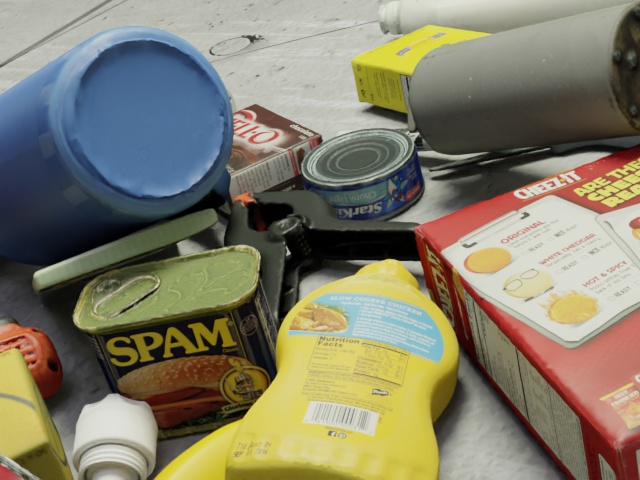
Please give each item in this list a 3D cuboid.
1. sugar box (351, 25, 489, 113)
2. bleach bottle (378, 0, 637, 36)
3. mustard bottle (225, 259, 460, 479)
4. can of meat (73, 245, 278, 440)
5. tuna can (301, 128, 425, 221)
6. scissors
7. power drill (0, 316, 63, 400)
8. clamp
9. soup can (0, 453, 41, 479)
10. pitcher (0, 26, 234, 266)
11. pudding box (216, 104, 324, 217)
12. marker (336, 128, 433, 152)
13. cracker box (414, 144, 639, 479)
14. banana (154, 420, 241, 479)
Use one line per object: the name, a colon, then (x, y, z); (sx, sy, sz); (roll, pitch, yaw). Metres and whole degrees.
sugar box: (0.115, -0.129, 0.839); (0.093, 0.048, 0.176); (-29, 28, -28)
bleach bottle: (0.173, -0.211, 0.942); (0.251, 0.068, 0.102); (0, 32, 29)
mustard bottle: (0.022, 0.069, 0.549); (0.096, 0.058, 0.191); (8, 35, 10)
can of meat: (-0.072, 0.058, 0.588); (0.102, 0.084, 0.057); (-11, 31, 7)
tuna can: (0.030, -0.046, 0.763); (0.086, 0.034, 0.086); (-12, 31, 7)
scissors: (0.184, -0.067, 0.740); (0.201, 0.016, 0.096); (-20, 25, -8)
power drill: (-0.271, 0.048, 0.642); (0.184, 0.057, 0.188); (-19, 64, -26)
clamp: (-0.005, 0.001, 0.696); (0.120, 0.039, 0.172); (-21, 31, -11)
soup can: (-0.150, 0.152, 0.463); (0.069, 0.068, 0.102); (15, 60, 41)
pitcher: (-0.140, -0.054, 0.691); (0.149, 0.145, 0.243); (-33, 12, -27)
pudding box: (-0.059, -0.064, 0.827); (0.090, 0.039, 0.114); (-27, 33, -21)
marker: (0.065, -0.075, 0.796); (0.121, 0.020, 0.020); (2, 34, 37)
cracker box: (0.165, 0.037, 0.528); (0.164, 0.072, 0.214); (-20, 30, -9)
banana: (-0.065, 0.148, 0.490); (0.069, 0.037, 0.197); (15, 37, 1)
